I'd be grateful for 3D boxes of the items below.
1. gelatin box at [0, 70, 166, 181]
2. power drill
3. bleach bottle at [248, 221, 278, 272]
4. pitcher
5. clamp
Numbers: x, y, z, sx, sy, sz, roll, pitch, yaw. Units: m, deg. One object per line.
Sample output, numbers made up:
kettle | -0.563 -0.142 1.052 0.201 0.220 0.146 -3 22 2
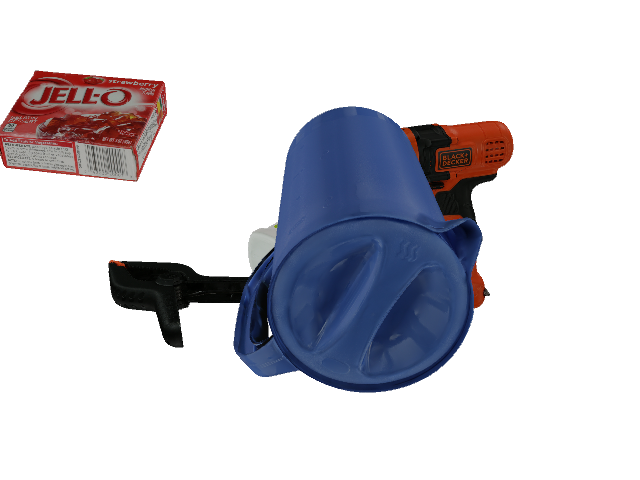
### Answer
gelatin box | -0.149 -0.074 0.671 0.089 0.030 0.073 6 42 6
power drill | 0.092 -0.018 1.012 0.184 0.188 0.057 -8 26 -15
bleach bottle | 0.030 -0.023 1.284 0.103 0.068 0.250 22 38 30
pitcher | 0.019 -0.003 0.784 0.149 0.145 0.243 7 26 -5
clamp | -0.153 0.056 1.087 0.210 0.036 0.164 11 21 34
